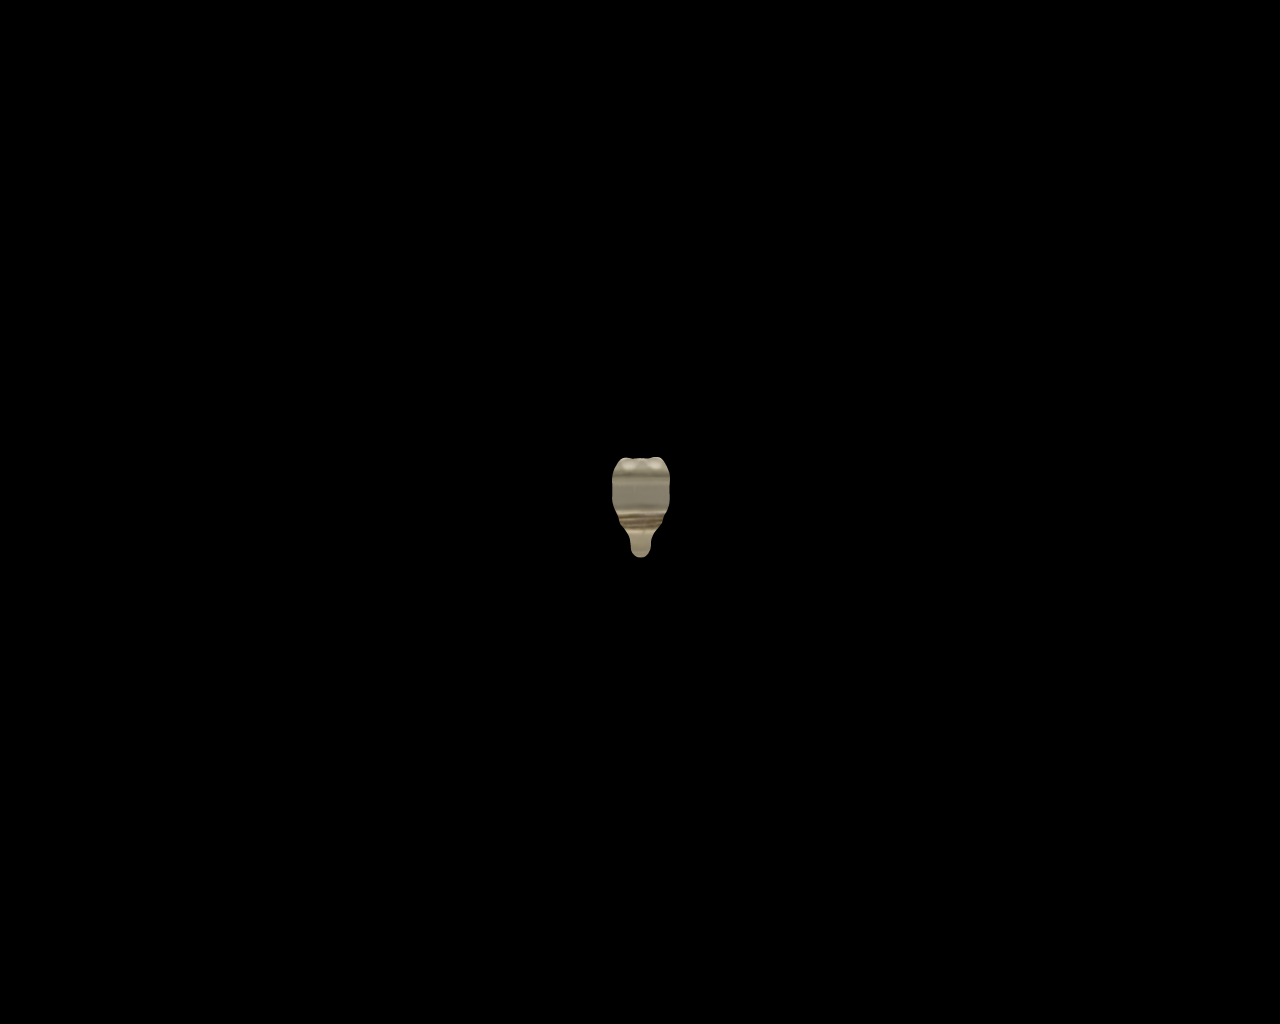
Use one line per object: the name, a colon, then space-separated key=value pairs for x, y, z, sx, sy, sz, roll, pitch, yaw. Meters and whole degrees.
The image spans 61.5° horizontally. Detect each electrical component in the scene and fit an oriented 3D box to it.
electrical component: x=0.001 y=-0.003 z=0.650 sx=0.035 sy=0.061 sz=0.035 roll=0 pitch=0 yaw=0
